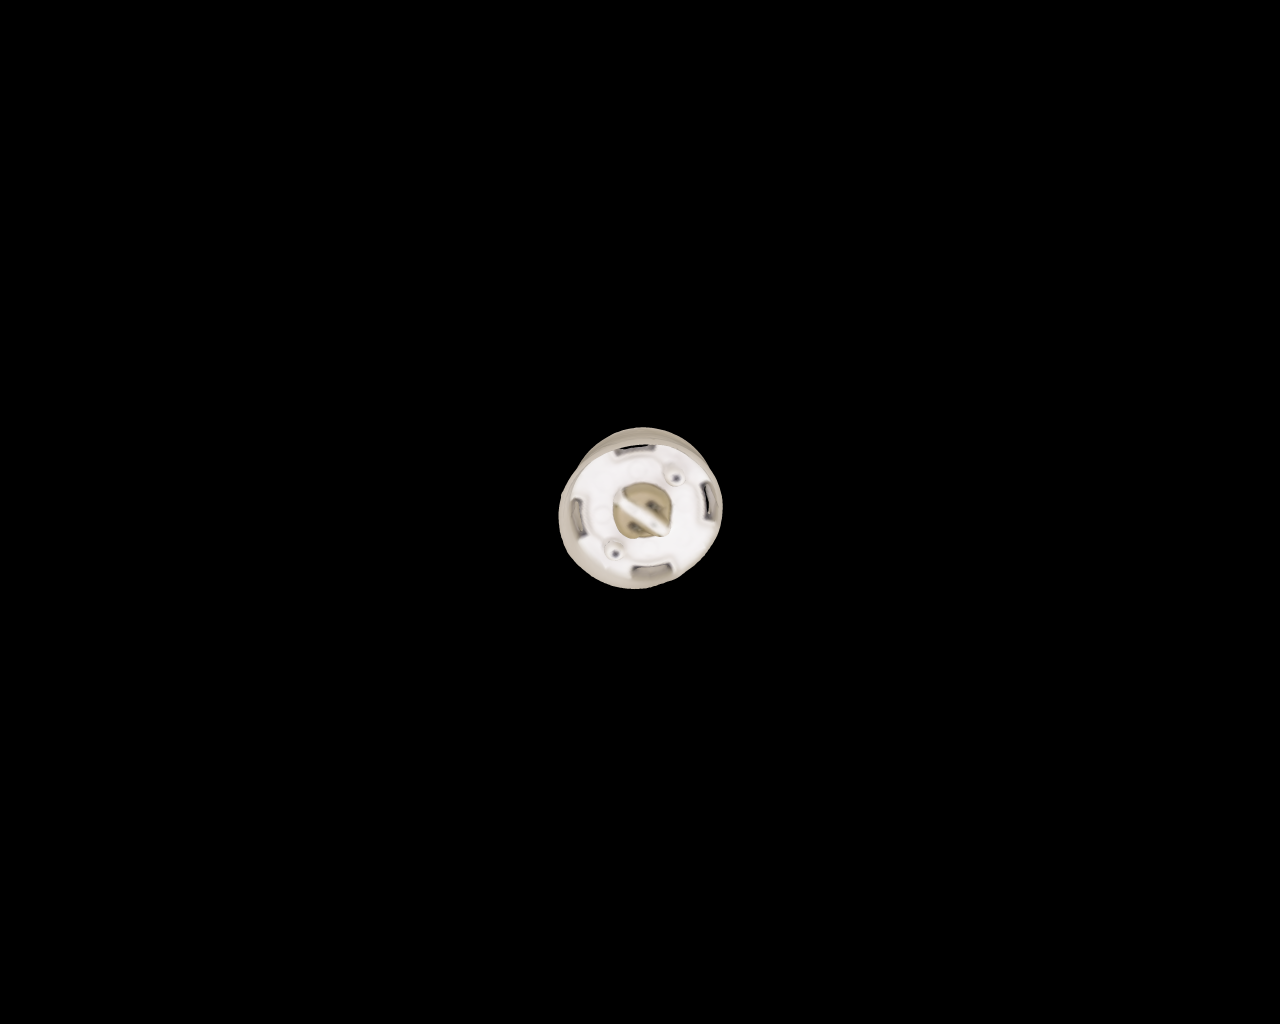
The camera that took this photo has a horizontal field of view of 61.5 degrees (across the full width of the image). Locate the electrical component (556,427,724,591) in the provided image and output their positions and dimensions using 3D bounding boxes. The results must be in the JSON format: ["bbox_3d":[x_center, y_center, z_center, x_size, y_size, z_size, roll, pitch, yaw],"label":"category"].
[{"bbox_3d":[0.001,-0.003,0.650,0.099,0.099,0.064,0,19,0],"label":"electrical component"}]
